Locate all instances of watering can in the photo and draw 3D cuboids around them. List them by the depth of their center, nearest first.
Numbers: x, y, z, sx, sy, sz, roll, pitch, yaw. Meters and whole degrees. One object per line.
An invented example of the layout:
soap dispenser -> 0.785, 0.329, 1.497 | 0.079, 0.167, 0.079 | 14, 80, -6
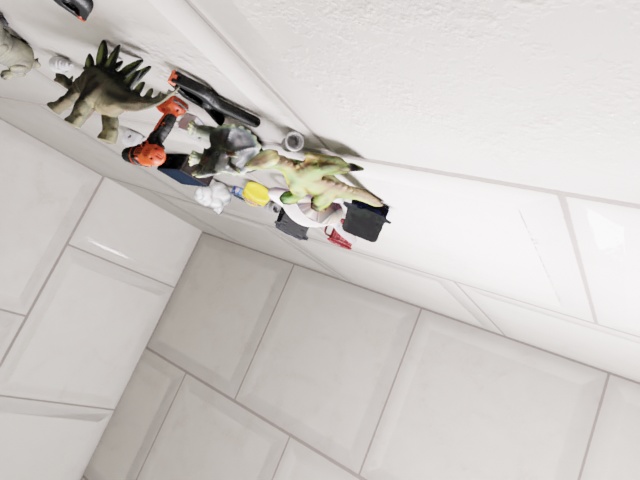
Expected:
watering can -> 0.005, -0.080, 1.580 | 0.346, 0.105, 0.223 | 27, -12, -17

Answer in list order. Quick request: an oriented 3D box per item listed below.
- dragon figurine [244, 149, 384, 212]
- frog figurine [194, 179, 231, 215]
dragon figurine -> 0.017, -0.143, 1.216 | 0.410, 0.123, 0.242 | 9, -6, -20
frog figurine -> -0.419, -0.183, 1.989 | 0.122, 0.140, 0.157 | -20, -26, 6
